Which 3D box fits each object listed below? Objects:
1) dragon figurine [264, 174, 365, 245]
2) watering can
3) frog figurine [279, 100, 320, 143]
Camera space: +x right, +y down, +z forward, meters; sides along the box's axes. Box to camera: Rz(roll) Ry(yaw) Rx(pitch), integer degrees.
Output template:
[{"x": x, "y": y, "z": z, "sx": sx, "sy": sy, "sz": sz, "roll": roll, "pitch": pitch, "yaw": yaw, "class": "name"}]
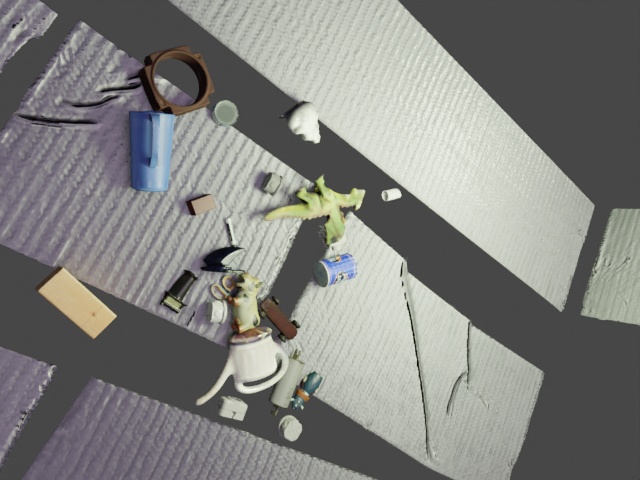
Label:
[{"x": 0.006, "y": -0.095, "z": 1.892, "sx": 0.416, "sy": 0.121, "sz": 0.242, "roll": -38, "pitch": 95, "yaw": -27, "class": "dragon figurine"}, {"x": -0.267, "y": 0.423, "z": 1.761, "sx": 0.349, "sy": 0.104, "sz": 0.223, "roll": -11, "pitch": 95, "yaw": -29, "class": "watering can"}, {"x": -0.050, "y": -0.425, "z": 1.891, "sx": 0.158, "sy": 0.121, "sz": 0.140, "roll": 53, "pitch": 45, "yaw": -10, "class": "frog figurine"}]
